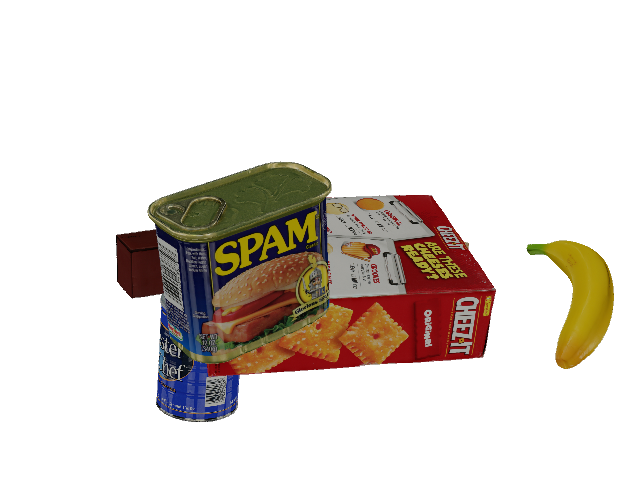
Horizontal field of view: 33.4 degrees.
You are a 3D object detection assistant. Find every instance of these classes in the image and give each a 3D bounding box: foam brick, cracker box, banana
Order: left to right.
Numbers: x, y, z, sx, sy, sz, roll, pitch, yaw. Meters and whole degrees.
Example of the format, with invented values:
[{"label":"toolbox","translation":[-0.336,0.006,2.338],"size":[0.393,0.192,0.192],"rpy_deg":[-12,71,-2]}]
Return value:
[{"label":"foam brick","translation":[-0.161,0.020,1.073],"size":[0.078,0.051,0.053],"rpy_deg":[-8,21,-25]},{"label":"cracker box","translation":[0.007,0.031,0.843],"size":[0.213,0.072,0.164],"rpy_deg":[-2,29,-12]},{"label":"banana","translation":[0.243,0.051,1.007],"size":[0.070,0.037,0.197],"rpy_deg":[-28,25,17]}]

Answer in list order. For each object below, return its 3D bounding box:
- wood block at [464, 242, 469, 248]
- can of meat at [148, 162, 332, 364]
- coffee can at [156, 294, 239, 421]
[{"label":"wood block","translation":[0.042,0.029,1.137],"size":[0.206,0.091,0.090],"rpy_deg":[18,30,28]},{"label":"can of meat","translation":[-0.042,0.012,0.608],"size":[0.101,0.084,0.058],"rpy_deg":[-21,33,-31]},{"label":"coffee can","translation":[-0.147,0.136,1.304],"size":[0.103,0.140,0.103],"rpy_deg":[5,18,-2]}]
